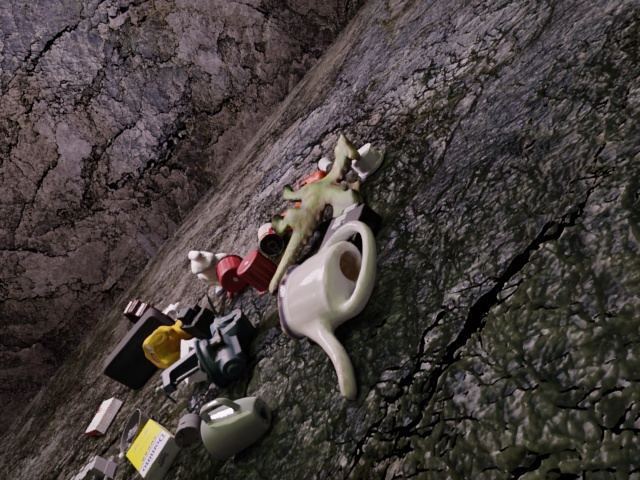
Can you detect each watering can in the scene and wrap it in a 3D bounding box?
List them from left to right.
[{"bbox_3d":[0.009,0.120,0.903,0.221,0.103,0.356,-32,36,42],"label":"watering can"}]

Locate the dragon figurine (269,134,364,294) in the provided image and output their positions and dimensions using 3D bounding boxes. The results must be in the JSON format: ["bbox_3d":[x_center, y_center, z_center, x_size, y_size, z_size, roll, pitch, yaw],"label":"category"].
[{"bbox_3d":[0.004,-0.063,1.242,0.241,0.121,0.416,-9,62,52],"label":"dragon figurine"}]

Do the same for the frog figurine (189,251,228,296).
[{"bbox_3d":[-0.337,0.078,1.593,0.135,0.158,0.125,-29,27,44],"label":"frog figurine"}]
